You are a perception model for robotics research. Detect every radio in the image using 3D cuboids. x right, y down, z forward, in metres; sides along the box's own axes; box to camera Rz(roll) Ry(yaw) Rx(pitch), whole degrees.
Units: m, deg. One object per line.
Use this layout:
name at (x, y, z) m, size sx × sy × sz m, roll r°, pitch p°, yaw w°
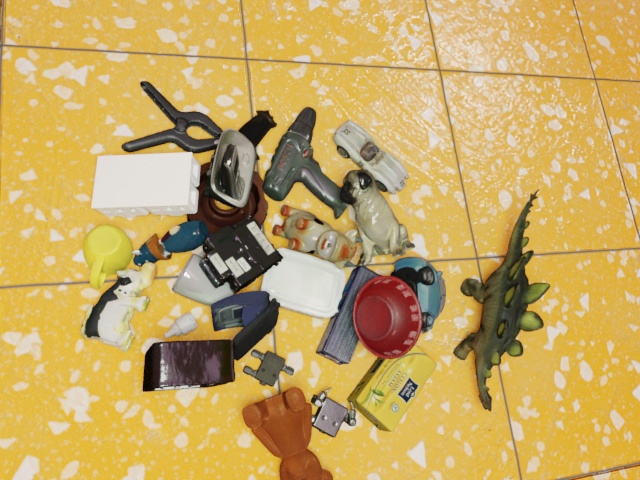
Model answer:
radio at (-0.226, 0.215, 0.911) m, size 0.131 × 0.229 × 0.073 m, roll 2°, pitch 74°, yaw -21°

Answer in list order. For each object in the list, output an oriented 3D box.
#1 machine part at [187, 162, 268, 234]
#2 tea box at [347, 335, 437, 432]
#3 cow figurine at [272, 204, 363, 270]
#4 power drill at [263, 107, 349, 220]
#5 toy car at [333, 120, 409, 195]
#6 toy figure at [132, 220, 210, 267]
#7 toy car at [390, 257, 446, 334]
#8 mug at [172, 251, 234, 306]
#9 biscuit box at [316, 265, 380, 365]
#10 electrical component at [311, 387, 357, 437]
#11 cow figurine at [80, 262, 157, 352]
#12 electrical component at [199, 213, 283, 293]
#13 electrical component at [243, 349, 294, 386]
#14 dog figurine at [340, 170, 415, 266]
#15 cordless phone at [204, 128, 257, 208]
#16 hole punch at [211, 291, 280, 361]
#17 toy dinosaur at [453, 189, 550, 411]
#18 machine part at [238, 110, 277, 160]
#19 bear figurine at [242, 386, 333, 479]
machine part at (-0.194, -0.078, 1.100) m, size 0.179 × 0.056 × 0.179 m, roll 4°, pitch 72°, yaw -14°
tea box at (0.146, 0.287, 1.084) m, size 0.098 × 0.068 × 0.169 m, roll 41°, pitch 66°, yaw -1°
cow figurine at (-0.002, -0.003, 1.070) m, size 0.127 × 0.195 × 0.085 m, roll 13°, pitch 100°, yaw -30°
power drill at (-0.002, -0.158, 1.168) m, size 0.207 × 0.086 × 0.232 m, roll 35°, pitch 69°, yaw -8°
toy car at (0.117, -0.186, 1.223) m, size 0.202 × 0.056 × 0.073 m, roll 42°, pitch 67°, yaw -1°
toy figure at (-0.288, 0.009, 1.029) m, size 0.154 × 0.058 × 0.064 m, roll -21°, pitch 106°, yaw 11°
toy car at (0.221, 0.115, 1.142) m, size 0.103 × 0.109 × 0.161 m, roll -1°, pitch 82°, yaw -35°
mug at (-0.215, 0.078, 1.040) m, size 0.107 × 0.081 × 0.109 m, roll 34°, pitch 57°, yaw -14°
biscuit box at (0.063, 0.152, 1.104) m, size 0.063 × 0.059 × 0.202 m, roll 29°, pitch 68°, yaw -7°
electrical component at (0.021, 0.336, 1.045) m, size 0.102 × 0.045 × 0.078 m, roll 37°, pitch 66°, yaw -3°
cow figurine at (-0.366, 0.111, 0.988) m, size 0.098 × 0.068 × 0.167 m, roll 18°, pitch 69°, yaw -4°
electrical component at (-0.156, 0.030, 1.008) m, size 0.134 × 0.058 × 0.115 m, roll -31°, pitch 80°, yaw -27°
electrical component at (-0.099, 0.253, 1.047) m, size 0.094 × 0.021 × 0.063 m, roll 28°, pitch 68°, yaw -8°
dog figurine at (0.117, -0.058, 1.126) m, size 0.121 × 0.172 × 0.190 m, roll -15°, pitch 92°, yaw 10°
cordless phone at (-0.166, -0.154, 1.003) m, size 0.089 × 0.184 × 0.146 m, roll 11°, pitch 71°, yaw -6°
hole punch at (-0.142, 0.147, 1.013) m, size 0.116 × 0.142 × 0.092 m, roll -37°, pitch 66°, yaw -27°
toy dinosaur at (0.392, 0.122, 1.138) m, size 0.105 × 0.198 × 0.471 m, roll 17°, pitch 72°, yaw -14°
machine part at (-0.147, -0.222, 1.158) m, size 0.084 × 0.039 × 0.139 m, roll 43°, pitch 62°, yaw -21°
bear figurine at (-0.055, 0.375, 0.970) m, size 0.120 × 0.132 × 0.196 m, roll -18°, pitch 74°, yaw -4°
